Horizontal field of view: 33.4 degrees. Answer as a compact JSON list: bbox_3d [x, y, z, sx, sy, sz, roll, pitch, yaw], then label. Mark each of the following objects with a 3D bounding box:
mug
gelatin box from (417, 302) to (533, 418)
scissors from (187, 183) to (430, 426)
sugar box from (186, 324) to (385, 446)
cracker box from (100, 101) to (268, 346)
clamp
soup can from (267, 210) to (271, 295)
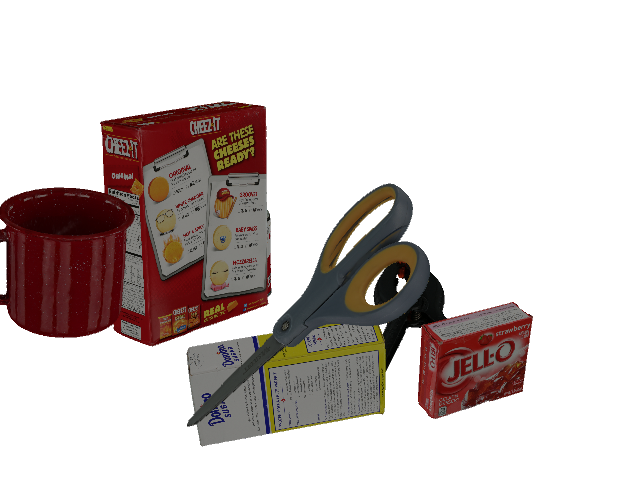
[{"bbox_3d":[-0.192,0.017,0.754,0.117,0.081,0.093,-5,26,-28],"label":"mug"},{"bbox_3d":[0.121,0.095,0.844,0.089,0.073,0.030,-12,31,-24],"label":"gelatin box"},{"bbox_3d":[-0.005,0.056,0.631,0.016,0.202,0.096,32,8,-36],"label":"scissors"},{"bbox_3d":[-0.030,0.128,0.973,0.176,0.093,0.048,-7,36,-5],"label":"sugar box"},{"bbox_3d":[-0.131,-0.022,1.061,0.072,0.214,0.163,13,21,40],"label":"cracker box"},{"bbox_3d":[0.113,0.083,1.177,0.120,0.171,0.039,5,-43,-5],"label":"clamp"},{"bbox_3d":[-0.092,0.015,1.258,0.068,0.102,0.068,0,25,0],"label":"soup can"}]
